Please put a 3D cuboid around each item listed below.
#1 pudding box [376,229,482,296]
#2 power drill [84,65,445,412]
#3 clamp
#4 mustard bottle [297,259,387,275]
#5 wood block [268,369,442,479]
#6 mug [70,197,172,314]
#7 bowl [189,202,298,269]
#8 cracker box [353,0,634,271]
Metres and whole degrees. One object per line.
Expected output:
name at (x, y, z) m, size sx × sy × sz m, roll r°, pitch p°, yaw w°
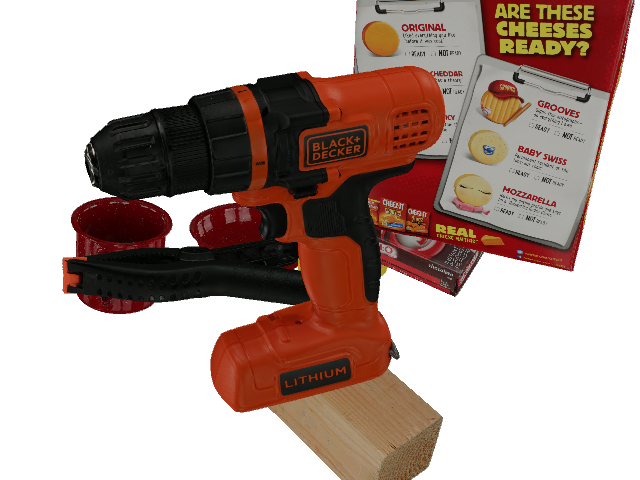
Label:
pudding box at (0.099, -0.016, 0.904) m, size 0.090 × 0.039 × 0.113 m, roll 24°, pitch 51°, yaw 17°
power drill at (-0.025, 0.003, 0.568) m, size 0.184 × 0.188 × 0.057 m, roll -11°, pitch 38°, yaw -16°
clamp at (-0.088, 0.026, 0.819) m, size 0.209 × 0.036 × 0.165 m, roll -2°, pitch 11°, yaw -21°
mustard bottle at (0.029, -0.053, 1.095) m, size 0.096 × 0.192 × 0.058 m, roll -5°, pitch 20°, yaw -25°
wood block at (0.020, 0.170, 1.136) m, size 0.090 × 0.090 × 0.206 m, roll -27°, pitch 53°, yaw -33°
mug at (-0.191, 0.021, 0.997) m, size 0.093 × 0.081 × 0.117 m, roll 10°, pitch 29°, yaw 3°
bowl at (-0.082, 0.008, 1.321) m, size 0.162 × 0.055 × 0.162 m, roll 3°, pitch 25°, yaw -2°
cracker box at (0.107, -0.095, 0.699) m, size 0.164 × 0.214 × 0.072 m, roll 13°, pitch 40°, yaw 14°
